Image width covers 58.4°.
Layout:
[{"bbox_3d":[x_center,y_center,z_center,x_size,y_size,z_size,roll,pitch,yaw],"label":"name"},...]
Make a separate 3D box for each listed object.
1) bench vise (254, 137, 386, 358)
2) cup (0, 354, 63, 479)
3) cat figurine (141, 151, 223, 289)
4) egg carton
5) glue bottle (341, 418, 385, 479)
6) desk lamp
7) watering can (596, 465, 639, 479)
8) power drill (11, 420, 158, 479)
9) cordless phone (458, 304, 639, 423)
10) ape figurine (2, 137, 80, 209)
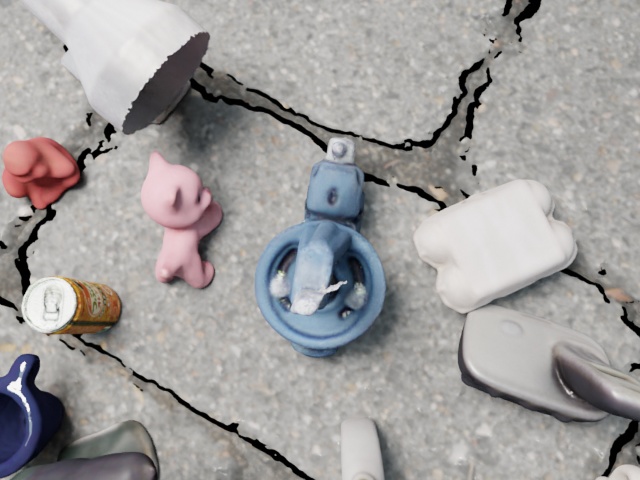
[{"bbox_3d":[-0.007,0.004,0.516,0.121,0.220,0.207,-9,81,1],"label":"bench vise"},{"bbox_3d":[-0.295,0.167,0.568,0.091,0.095,0.118,20,83,5],"label":"cup"},{"bbox_3d":[-0.145,-0.019,0.577,0.067,0.118,0.128,4,82,3],"label":"cat figurine"},{"bbox_3d":[0.177,0.003,0.585,0.150,0.069,0.107,-25,81,-1],"label":"egg carton"},{"bbox_3d":[0.038,0.209,0.508,0.037,0.173,0.078,-7,81,2],"label":"glue bottle"},{"bbox_3d":[-0.198,-0.185,0.555,0.203,0.213,0.118,39,85,7],"label":"desk lamp"},{"bbox_3d":[0.270,0.286,0.477,0.101,0.194,0.173,-20,81,0],"label":"watering can"},{"bbox_3d":[-0.222,0.220,0.500,0.229,0.208,0.075,-23,81,-1],"label":"power drill"},{"bbox_3d":[0.205,0.112,0.509,0.147,0.185,0.094,15,83,5],"label":"cordless phone"},{"bbox_3d":[-0.302,-0.078,0.605,0.077,0.092,0.076,2,82,3],"label":"ape figurine"}]
